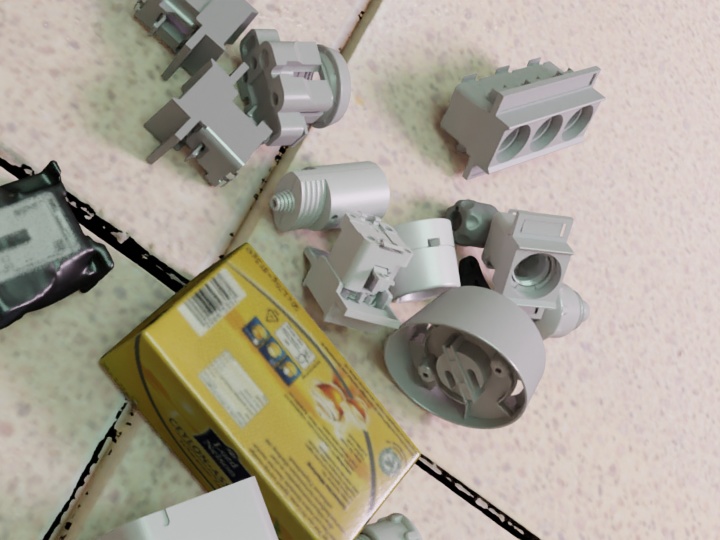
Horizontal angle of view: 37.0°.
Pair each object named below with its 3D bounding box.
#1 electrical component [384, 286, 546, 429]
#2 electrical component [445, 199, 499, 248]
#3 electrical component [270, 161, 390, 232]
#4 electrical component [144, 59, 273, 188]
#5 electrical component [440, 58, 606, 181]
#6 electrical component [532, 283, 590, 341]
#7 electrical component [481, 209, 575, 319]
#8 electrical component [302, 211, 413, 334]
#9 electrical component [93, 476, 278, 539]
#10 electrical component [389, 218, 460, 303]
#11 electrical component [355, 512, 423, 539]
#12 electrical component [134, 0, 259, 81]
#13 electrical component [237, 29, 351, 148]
[{"bbox_3d":[0.071,0.061,0.712,0.099,0.099,0.064,53,44,-6],"label":"electrical component"},{"bbox_3d":[0.094,-0.033,0.808,0.061,0.035,0.035,7,67,-36],"label":"electrical component"},{"bbox_3d":[-0.025,-0.049,0.723,0.081,0.043,0.043,-10,78,-38],"label":"electrical component"},{"bbox_3d":[-0.095,-0.092,0.691,0.064,0.042,0.081,45,53,-14],"label":"electrical component"},{"bbox_3d":[0.126,-0.124,0.845,0.121,0.078,0.063,-21,55,-39],"label":"electrical component"},{"bbox_3d":[0.149,0.030,0.816,0.062,0.048,0.048,4,69,-42],"label":"electrical component"},{"bbox_3d":[0.116,-0.009,0.767,0.042,0.081,0.063,6,28,-17],"label":"electrical component"},{"bbox_3d":[0.000,0.000,0.699,0.042,0.063,0.081,16,22,-32],"label":"electrical component"},{"bbox_3d":[-0.095,0.153,0.544,0.078,0.113,0.057,-14,77,-39],"label":"electrical component"},{"bbox_3d":[0.041,-0.005,0.746,0.055,0.055,0.047,-4,77,-37],"label":"electrical component"},{"bbox_3d":[0.006,0.176,0.652,0.062,0.048,0.048,-7,76,-31],"label":"electrical component"},{"bbox_3d":[-0.110,-0.169,0.712,0.064,0.042,0.081,42,52,-12],"label":"electrical component"},{"bbox_3d":[-0.043,-0.124,0.732,0.057,0.058,0.078,-7,76,-34],"label":"electrical component"}]
